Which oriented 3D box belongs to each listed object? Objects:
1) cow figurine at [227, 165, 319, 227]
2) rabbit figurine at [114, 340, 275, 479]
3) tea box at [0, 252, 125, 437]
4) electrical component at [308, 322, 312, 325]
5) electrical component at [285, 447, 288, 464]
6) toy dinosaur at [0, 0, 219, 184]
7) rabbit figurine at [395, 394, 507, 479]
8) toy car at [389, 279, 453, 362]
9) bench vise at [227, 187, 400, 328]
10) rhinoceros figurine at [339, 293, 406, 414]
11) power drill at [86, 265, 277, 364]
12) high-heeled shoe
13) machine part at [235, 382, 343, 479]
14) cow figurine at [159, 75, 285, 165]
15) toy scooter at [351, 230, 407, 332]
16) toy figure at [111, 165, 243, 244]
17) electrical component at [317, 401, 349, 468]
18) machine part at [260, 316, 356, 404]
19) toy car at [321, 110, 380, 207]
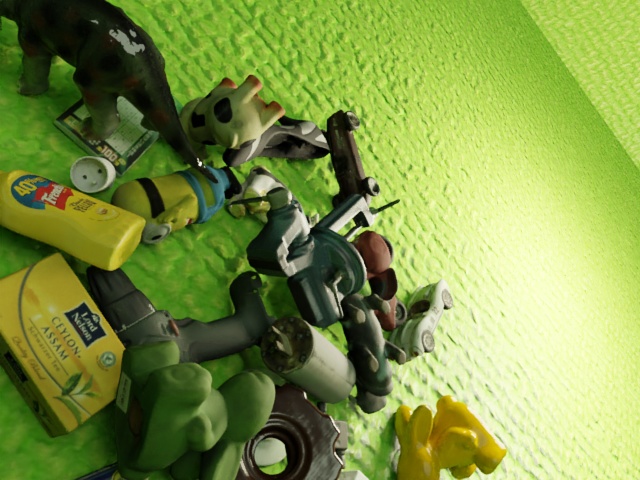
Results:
[{"bbox_3d":[-0.059,-0.041,0.865,0.167,0.068,0.098,41,41,-20],"label":"cow figurine"},{"bbox_3d":[-0.119,0.193,0.575,0.170,0.121,0.159,8,87,-40],"label":"rabbit figurine"},{"bbox_3d":[-0.284,0.112,0.577,0.169,0.068,0.098,56,44,-4],"label":"tea box"},{"bbox_3d":[-0.004,0.086,0.867,0.078,0.045,0.102,23,52,-68],"label":"electrical component"},{"bbox_3d":[-0.036,0.328,0.707,0.075,0.048,0.119,2,68,-42],"label":"electrical component"},{"bbox_3d":[-0.275,-0.230,0.645,0.405,0.192,0.131,28,58,-7],"label":"toy dinosaur"},{"bbox_3d":[0.190,0.338,0.867,0.173,0.122,0.162,-30,88,-28],"label":"rabbit figurine"},{"bbox_3d":[0.184,0.146,0.982,0.056,0.073,0.202,53,44,-13],"label":"toy car"},{"bbox_3d":[0.006,-0.003,0.785,0.240,0.129,0.223,-41,109,-37],"label":"bench vise"},{"bbox_3d":[0.068,0.176,0.834,0.073,0.112,0.190,-15,94,-36],"label":"rhinoceros figurine"},{"bbox_3d":[-0.161,0.104,0.686,0.207,0.086,0.232,-20,85,-50],"label":"power drill"},{"bbox_3d":[-0.065,-0.143,0.888,0.145,0.086,0.249,39,38,-12],"label":"high-heeled shoe"},{"bbox_3d":[-0.059,0.265,0.663,0.179,0.056,0.179,7,56,-11],"label":"machine part"},{"bbox_3d":[-0.149,-0.167,0.769,0.127,0.195,0.085,-49,124,-14],"label":"cow figurine"},{"bbox_3d":[0.079,0.073,0.927,0.135,0.075,0.184,-6,77,-40],"label":"toy scooter"},{"bbox_3d":[-0.196,-0.056,0.736,0.089,0.082,0.180,46,50,12],"label":"toy figure"},{"bbox_3d":[0.015,0.287,0.793,0.063,0.021,0.094,19,56,-35],"label":"electrical component"},{"bbox_3d":[-0.011,0.169,0.742,0.243,0.079,0.079,49,37,-53],"label":"machine part"},{"bbox_3d":[0.046,-0.146,0.994,0.053,0.089,0.202,0,71,-46],"label":"toy car"}]
